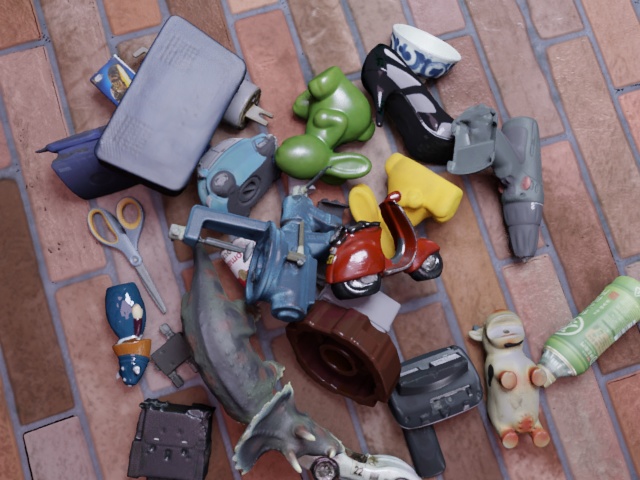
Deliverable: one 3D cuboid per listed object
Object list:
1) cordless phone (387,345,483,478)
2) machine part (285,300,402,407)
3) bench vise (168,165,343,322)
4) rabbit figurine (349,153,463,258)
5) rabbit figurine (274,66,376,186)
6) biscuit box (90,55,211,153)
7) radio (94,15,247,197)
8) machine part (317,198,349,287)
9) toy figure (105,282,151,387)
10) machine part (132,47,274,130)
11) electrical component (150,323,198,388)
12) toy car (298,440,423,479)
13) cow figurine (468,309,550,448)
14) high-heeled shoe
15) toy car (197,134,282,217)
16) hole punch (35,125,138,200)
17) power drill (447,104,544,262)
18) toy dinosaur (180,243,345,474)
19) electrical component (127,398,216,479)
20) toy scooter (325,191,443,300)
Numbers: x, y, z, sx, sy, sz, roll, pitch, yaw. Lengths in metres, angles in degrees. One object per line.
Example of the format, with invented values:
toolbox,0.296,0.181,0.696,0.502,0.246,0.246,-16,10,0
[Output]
cordless phone,0.187,0.270,0.830,0.147,0.089,0.184,-18,96,-5
machine part,0.035,0.162,0.778,0.179,0.179,0.056,40,56,2
bench vise,-0.086,-0.003,0.756,0.240,0.129,0.223,15,67,-16
rabbit figurine,0.119,-0.038,0.838,0.162,0.122,0.173,28,102,-1
rabbit figurine,0.001,-0.153,0.843,0.159,0.121,0.170,45,66,-18
biscuit box,-0.269,-0.200,0.861,0.203,0.063,0.059,42,85,3
radio,-0.208,-0.184,0.765,0.131,0.073,0.229,28,82,-15
machine part,-0.002,-0.003,0.863,0.084,0.039,0.139,23,84,5
toy figure,-0.290,0.143,0.820,0.058,0.064,0.154,-9,84,-28
machine part,-0.185,-0.249,0.863,0.243,0.079,0.079,28,83,2
electrical component,-0.230,0.178,0.838,0.063,0.021,0.094,-39,87,-6
toy car,0.062,0.342,0.807,0.202,0.073,0.056,15,84,-1
cow figurine,0.288,0.200,0.822,0.085,0.127,0.194,-8,98,-3
high-heeled shoe,0.171,-0.213,0.867,0.248,0.086,0.145,16,68,-28
toy car,-0.137,-0.105,0.839,0.103,0.109,0.161,32,73,21
hole punch,-0.341,-0.119,0.826,0.142,0.116,0.092,-16,93,-4
power drill,0.283,-0.099,0.823,0.207,0.086,0.232,19,72,-37
toy dinosaur,-0.127,0.158,0.762,0.131,0.192,0.404,-32,87,-8
electrical component,-0.221,0.313,0.806,0.115,0.058,0.134,5,83,0
toy scooter,0.084,0.004,0.754,0.184,0.075,0.135,-12,89,-22
